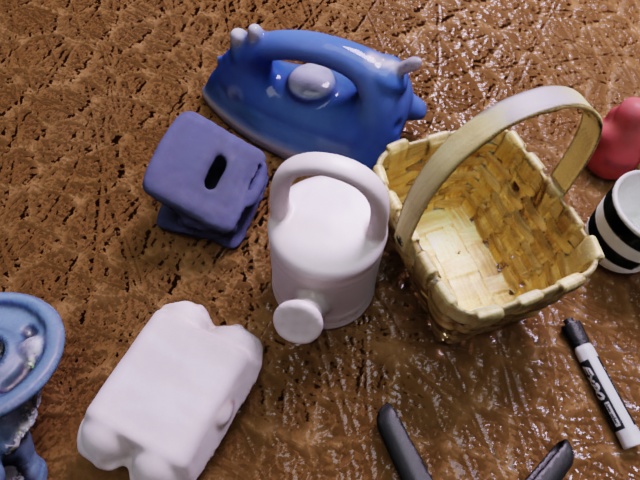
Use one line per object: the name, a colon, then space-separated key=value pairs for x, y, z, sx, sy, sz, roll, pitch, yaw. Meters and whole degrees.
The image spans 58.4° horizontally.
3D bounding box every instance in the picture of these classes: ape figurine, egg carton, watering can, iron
ape figurine: x=0.324 y=-0.116 z=0.615 sx=0.077 sy=0.092 sz=0.076 roll=19 pitch=62 yaw=9
egg carton: x=-0.119 y=0.128 z=0.474 sx=0.107 sy=0.069 sz=0.150 roll=23 pitch=62 yaw=11
watering can: x=0.007 y=0.002 z=0.477 sx=0.101 sy=0.194 sz=0.173 roll=-5 pitch=61 yaw=-5
iron: x=-0.016 y=-0.165 z=0.601 sx=0.258 sy=0.141 sz=0.119 roll=17 pitch=61 yaw=8

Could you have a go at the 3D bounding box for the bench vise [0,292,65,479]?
bench vise: x=-0.241 y=0.108 z=0.394 sx=0.121 sy=0.220 sz=0.207 roll=-17 pitch=62 yaw=-11

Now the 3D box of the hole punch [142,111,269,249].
hole punch: x=-0.108 y=-0.061 z=0.568 sx=0.101 sy=0.091 sz=0.109 roll=15 pitch=61 yaw=7
